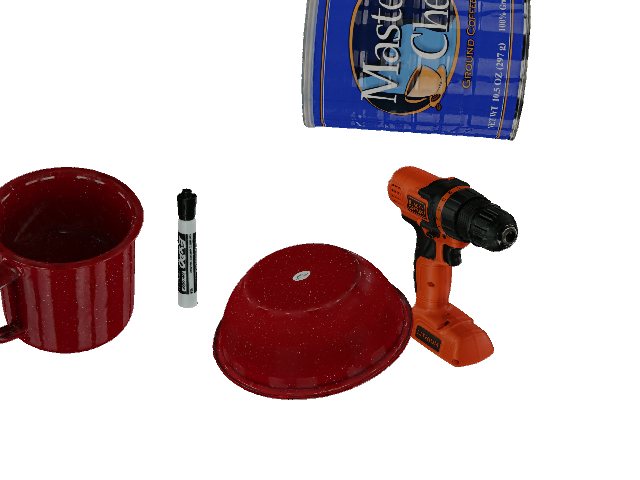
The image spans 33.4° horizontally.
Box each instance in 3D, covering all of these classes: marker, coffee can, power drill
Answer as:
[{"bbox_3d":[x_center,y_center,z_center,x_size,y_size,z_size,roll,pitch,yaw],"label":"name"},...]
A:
[{"bbox_3d":[-0.129,0.008,1.033,0.020,0.121,0.020,2,23,-1],"label":"marker"},{"bbox_3d":[0.062,-0.122,0.711,0.140,0.103,0.103,4,0,4],"label":"coffee can"},{"bbox_3d":[0.136,0.029,1.079,0.057,0.188,0.185,-15,26,-23],"label":"power drill"}]

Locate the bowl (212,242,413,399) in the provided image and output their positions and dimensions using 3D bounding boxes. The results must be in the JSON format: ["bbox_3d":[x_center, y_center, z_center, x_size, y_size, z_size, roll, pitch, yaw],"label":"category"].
[{"bbox_3d":[-0.010,0.050,0.833,0.162,0.055,0.162,-8,33,5],"label":"bowl"}]

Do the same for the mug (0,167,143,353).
[{"bbox_3d":[-0.162,0.021,0.647,0.093,0.081,0.117,28,45,21],"label":"mug"}]
